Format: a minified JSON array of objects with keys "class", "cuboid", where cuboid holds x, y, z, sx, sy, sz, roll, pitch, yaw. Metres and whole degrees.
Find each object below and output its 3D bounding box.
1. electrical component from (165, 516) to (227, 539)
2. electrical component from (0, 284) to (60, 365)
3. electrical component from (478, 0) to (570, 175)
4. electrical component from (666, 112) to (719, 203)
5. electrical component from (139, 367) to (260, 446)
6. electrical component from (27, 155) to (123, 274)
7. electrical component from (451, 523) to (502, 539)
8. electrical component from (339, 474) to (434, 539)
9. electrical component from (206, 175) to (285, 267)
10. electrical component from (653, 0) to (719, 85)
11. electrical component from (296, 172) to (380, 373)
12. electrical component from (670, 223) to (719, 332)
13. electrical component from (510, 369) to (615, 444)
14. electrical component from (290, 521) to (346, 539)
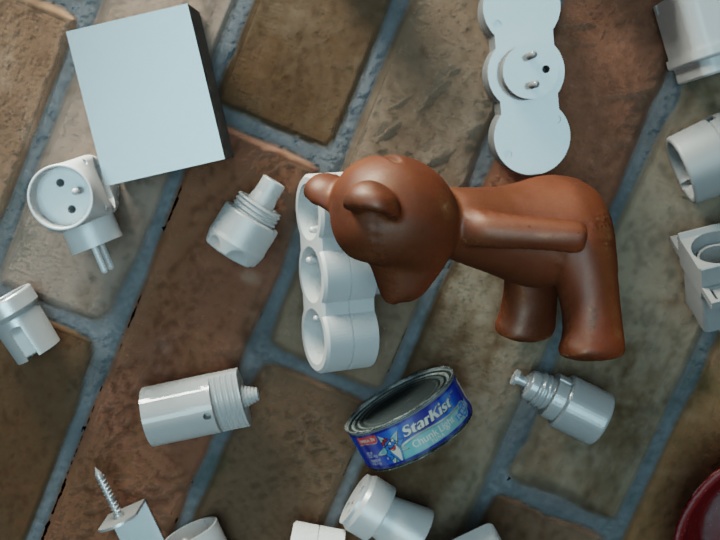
[{"class":"electrical component","cuboid":[-0.108,0.227,0.785,0.043,0.043,0.081,-23,96,3]},{"class":"electrical component","cuboid":[-0.241,0.039,0.765,0.040,0.040,0.046,-28,102,4]},{"class":"electrical component","cuboid":[0.112,-0.133,0.723,0.052,0.073,0.138,-6,97,1]},{"class":"electrical component","cuboid":[0.243,-0.077,0.740,0.047,0.055,0.055,-23,97,7]},{"class":"electrical component","cuboid":[-0.112,0.097,0.769,0.081,0.043,0.043,-12,97,2]},{"class":"electrical component","cuboid":[-0.188,-0.035,0.736,0.043,0.077,0.079,-22,97,3]},{"class":"electrical component","cuboid":[0.071,0.250,0.763,0.109,0.056,0.108,-26,122,4]},{"class":"electrical component","cuboid":[0.019,0.179,0.778,0.055,0.045,0.045,32,96,-3]},{"class":"electrical component","cuboid":[-0.076,-0.036,0.752,0.043,0.043,0.062,32,95,-4]},{"class":"electrical component","cuboid":[0.263,-0.169,0.715,0.113,0.078,0.057,-17,94,2]},{"class":"electrical component","cuboid":[0.000,0.000,0.753,0.074,0.052,0.138,-6,98,-23]},{"class":"electrical component","cuboid":[0.287,-0.003,0.740,0.121,0.078,0.063,-14,126,2]},{"class":"electrical component","cuboid":[0.145,0.093,0.768,0.078,0.040,0.040,26,97,-3]},{"class":"electrical component","cuboid":[-0.025,0.256,0.784,0.074,0.052,0.138,11,96,-1]}]
